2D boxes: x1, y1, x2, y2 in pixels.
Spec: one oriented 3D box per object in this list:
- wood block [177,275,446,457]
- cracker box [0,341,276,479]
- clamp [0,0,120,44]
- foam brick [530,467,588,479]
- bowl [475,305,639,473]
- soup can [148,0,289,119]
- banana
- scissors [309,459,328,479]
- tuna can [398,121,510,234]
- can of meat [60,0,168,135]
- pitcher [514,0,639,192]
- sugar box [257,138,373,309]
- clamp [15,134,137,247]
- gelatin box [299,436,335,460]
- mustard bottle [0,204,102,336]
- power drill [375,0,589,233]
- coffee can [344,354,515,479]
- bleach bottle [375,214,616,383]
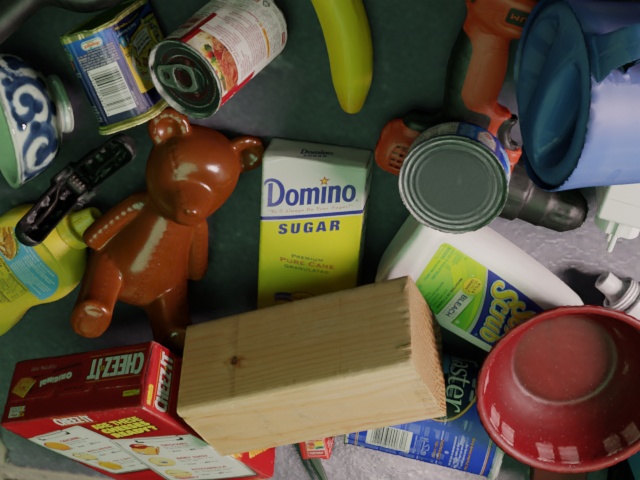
[{"bbox_3d":[-0.006,0.109,0.902,0.206,0.091,0.090,-14,139,19],"label":"wood block"},{"bbox_3d":[-0.163,0.171,1.008,0.164,0.072,0.213,-11,147,27],"label":"cracker box"},{"bbox_3d":[-0.224,-0.235,0.862,0.210,0.036,0.164,-14,84,7],"label":"clamp"},{"bbox_3d":[0.225,0.199,1.002,0.051,0.053,0.078,4,120,11],"label":"foam brick"},{"bbox_3d":[0.208,0.114,0.890,0.162,0.055,0.162,1,114,2],"label":"bowl"},{"bbox_3d":[-0.078,-0.151,0.843,0.069,0.102,0.068,22,137,22],"label":"soup can"},{"bbox_3d":[-0.001,-0.194,0.852,0.070,0.037,0.197,-17,113,45],"label":"banana"},{"bbox_3d":[-0.046,0.172,1.074,0.096,0.016,0.202,1,119,15],"label":"scissors"},{"bbox_3d":[0.106,-0.050,0.840,0.086,0.033,0.086,7,121,12],"label":"tuna can"},{"bbox_3d":[-0.160,-0.145,0.877,0.057,0.102,0.084,-14,112,20],"label":"can of meat"},{"bbox_3d":[0.269,-0.105,0.738,0.242,0.149,0.145,-2,122,-10],"label":"pitcher"},{"bbox_3d":[-0.007,0.001,0.953,0.093,0.048,0.176,8,121,9],"label":"sugar box"},{"bbox_3d":[-0.203,-0.053,0.917,0.120,0.171,0.039,-36,106,1],"label":"clamp"},{"bbox_3d":[-0.002,0.151,1.008,0.030,0.089,0.073,-3,117,13],"label":"gelatin box"},{"bbox_3d":[-0.281,0.019,1.020,0.192,0.058,0.096,-29,103,26],"label":"mustard bottle"},{"bbox_3d":[0.154,-0.105,0.849,0.184,0.057,0.188,20,120,-1],"label":"power drill"},{"bbox_3d":[0.101,0.153,0.977,0.140,0.102,0.103,12,120,7],"label":"coffee can"},{"bbox_3d":[0.178,0.059,0.932,0.250,0.068,0.103,29,120,-6],"label":"bleach bottle"}]
